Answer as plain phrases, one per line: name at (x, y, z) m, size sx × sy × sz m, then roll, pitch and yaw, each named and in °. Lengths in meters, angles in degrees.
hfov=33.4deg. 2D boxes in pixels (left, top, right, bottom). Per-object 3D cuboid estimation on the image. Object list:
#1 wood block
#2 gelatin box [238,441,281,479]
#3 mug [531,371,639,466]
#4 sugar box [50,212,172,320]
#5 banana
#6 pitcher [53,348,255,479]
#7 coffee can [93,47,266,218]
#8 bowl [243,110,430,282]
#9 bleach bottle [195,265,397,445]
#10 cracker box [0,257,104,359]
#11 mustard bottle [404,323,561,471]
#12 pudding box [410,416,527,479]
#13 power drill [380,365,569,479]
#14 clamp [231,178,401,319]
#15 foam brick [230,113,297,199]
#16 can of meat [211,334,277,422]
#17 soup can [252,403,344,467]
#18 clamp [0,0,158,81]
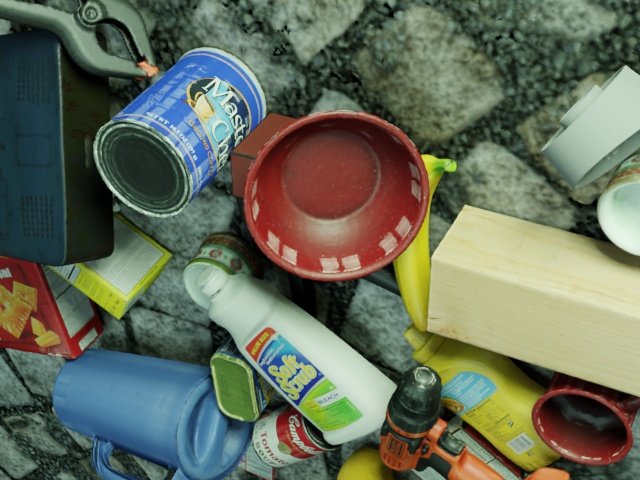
wood block at (0.208, 0.052, 0.937) m, size 0.206 × 0.090 × 0.091 m, roll 16°, pitch 132°, yaw 21°
gelatin box at (-0.084, 0.252, 1.326) m, size 0.073 × 0.030 × 0.089 m, roll 18°, pitch 133°, yaw 16°
mug at (0.261, 0.144, 0.985) m, size 0.093 × 0.081 × 0.117 m, roll 48°, pitch 135°, yaw -11°
sugar box at (-0.263, 0.000, 1.187) m, size 0.176 × 0.093 × 0.048 m, roll 36°, pitch 135°, yaw 2°
banana at (0.089, -0.005, 0.986) m, size 0.037 × 0.070 × 0.198 m, roll -10°, pitch 130°, yaw -14°
pitcher at (-0.212, 0.209, 1.280) m, size 0.243 × 0.148 × 0.145 m, roll 7°, pitch 101°, yaw 37°
coffee can at (-0.127, -0.101, 0.985) m, size 0.103 × 0.140 × 0.103 m, roll 17°, pitch 133°, yaw 20°
bowl at (0.012, -0.046, 0.934) m, size 0.162 × 0.055 × 0.162 m, roll -2°, pitch 117°, yaw -4°
bleach bottle at (-0.035, 0.115, 1.121) m, size 0.250 × 0.068 × 0.103 m, roll 42°, pitch 133°, yaw -23°
cracker box at (-0.376, 0.039, 1.304) m, size 0.164 × 0.072 × 0.213 m, roll 6°, pitch 127°, yaw 28°
mustard bottle at (0.163, 0.148, 1.066) m, size 0.191 × 0.058 × 0.096 m, roll 38°, pitch 143°, yaw -2°
pudding box at (0.159, 0.241, 1.160) m, size 0.090 × 0.039 × 0.114 m, roll 42°, pitch 133°, yaw -2°
power drill at (0.148, 0.211, 1.056) m, size 0.188 × 0.057 × 0.184 m, roll 32°, pitch 150°, yaw 16°
clamp at (-0.007, 0.001, 1.068) m, size 0.165 × 0.036 × 0.210 m, roll -15°, pitch 119°, yaw 39°
foam brick at (-0.042, -0.075, 0.999) m, size 0.051 × 0.078 × 0.053 m, roll 17°, pitch 131°, yaw 21°
can of meat at (-0.076, 0.140, 1.192) m, size 0.057 × 0.083 × 0.102 m, roll 13°, pitch 131°, yaw 23°
soup can at (-0.024, 0.221, 1.237) m, size 0.068 × 0.068 × 0.102 m, roll 49°, pitch 136°, yaw -12°
clamp at (-0.228, -0.204, 0.989) m, size 0.171 × 0.120 × 0.039 m, roll 50°, pitch 166°, yaw -16°
